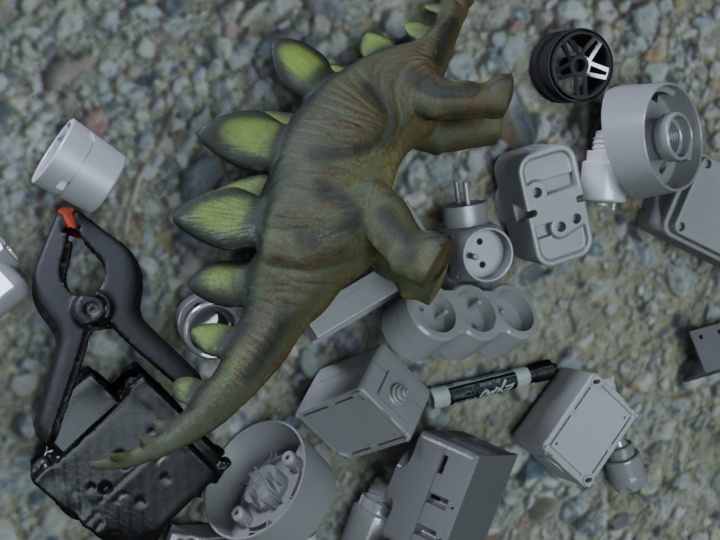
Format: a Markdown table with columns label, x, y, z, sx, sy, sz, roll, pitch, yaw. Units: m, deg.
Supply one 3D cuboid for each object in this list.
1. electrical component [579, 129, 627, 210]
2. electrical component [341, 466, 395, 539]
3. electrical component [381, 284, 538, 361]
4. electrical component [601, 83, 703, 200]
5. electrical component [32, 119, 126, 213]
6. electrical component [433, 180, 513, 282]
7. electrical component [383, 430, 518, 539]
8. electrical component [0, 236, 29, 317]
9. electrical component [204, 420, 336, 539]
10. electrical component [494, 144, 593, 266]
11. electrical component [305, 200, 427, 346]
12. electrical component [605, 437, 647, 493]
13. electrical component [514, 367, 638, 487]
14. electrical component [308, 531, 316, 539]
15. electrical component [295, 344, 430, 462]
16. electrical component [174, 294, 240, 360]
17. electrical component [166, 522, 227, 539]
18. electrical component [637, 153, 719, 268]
| label | x | y | z | sx | sy | sz | roll | pitch | yaw |
| --- | --- | --- | --- | --- | --- | --- | --- | --- | --- |
| electrical component | 0.212 | -0.091 | 0.927 | 0.040 | 0.040 | 0.078 | 2 | 96 | -19 |
| electrical component | 0.013 | 0.203 | 0.901 | 0.040 | 0.040 | 0.078 | 21 | 90 | -20 |
| electrical component | 0.074 | 0.050 | 0.888 | 0.138 | 0.074 | 0.052 | 2 | 60 | -37 |
| electrical component | 0.242 | -0.109 | 0.903 | 0.099 | 0.064 | 0.099 | 2 | 87 | -42 |
| electrical component | -0.204 | -0.074 | 0.785 | 0.047 | 0.055 | 0.055 | 34 | 86 | -23 |
| electrical component | 0.086 | -0.034 | 0.873 | 0.043 | 0.077 | 0.079 | -11 | 100 | -16 |
| electrical component | 0.054 | 0.226 | 0.877 | 0.105 | 0.060 | 0.186 | 19 | 92 | -64 |
| electrical component | -0.284 | -0.007 | 0.766 | 0.059 | 0.054 | 0.095 | -40 | 107 | -9 |
| electrical component | -0.070 | 0.173 | 0.842 | 0.064 | 0.099 | 0.099 | 43 | 83 | -25 |
| electrical component | 0.151 | -0.056 | 0.901 | 0.054 | 0.059 | 0.095 | -18 | 103 | -15 |
| electrical component | 0.000 | 0.000 | 0.855 | 0.121 | 0.078 | 0.063 | -30 | 84 | -12 |
| electrical component | 0.237 | 0.169 | 0.974 | 0.035 | 0.035 | 0.061 | -21 | 101 | -15 |
| electrical component | 0.190 | 0.130 | 0.942 | 0.062 | 0.061 | 0.096 | 43 | 76 | -19 |
| electrical component | -0.043 | 0.250 | 0.887 | 0.079 | 0.043 | 0.077 | -1 | 98 | -26 |
| electrical component | 0.008 | 0.102 | 0.854 | 0.061 | 0.096 | 0.061 | 46 | 45 | -18 |
| electrical component | -0.118 | 0.042 | 0.827 | 0.045 | 0.055 | 0.045 | -3 | 98 | -18 |
| electrical component | -0.133 | 0.268 | 0.842 | 0.079 | 0.063 | 0.121 | 21 | 91 | -60 |
| electrical component | 0.316 | -0.050 | 0.958 | 0.113 | 0.057 | 0.078 | 23 | 90 | -20 |
